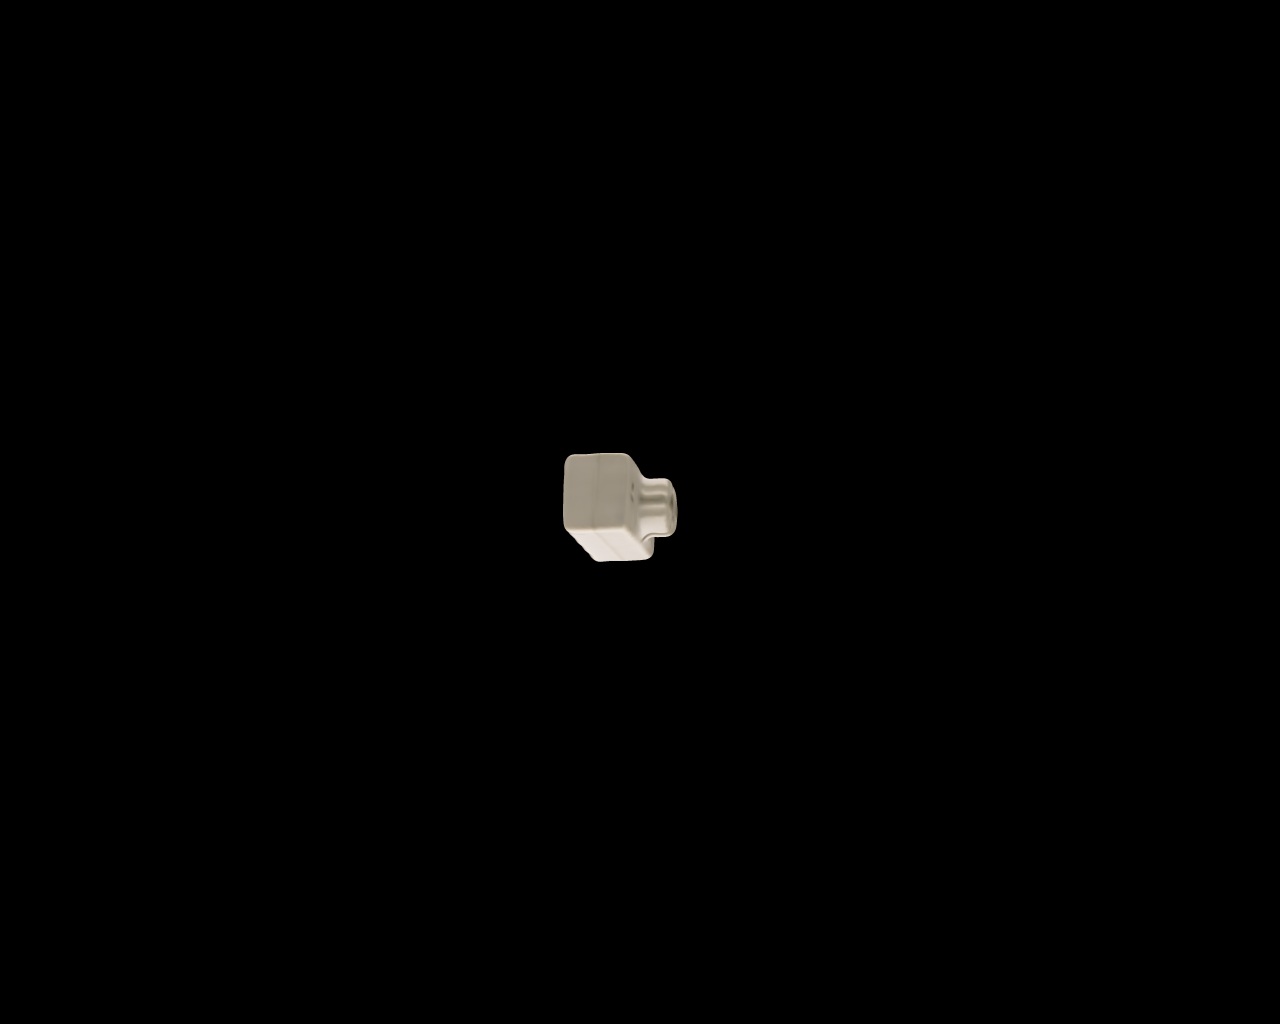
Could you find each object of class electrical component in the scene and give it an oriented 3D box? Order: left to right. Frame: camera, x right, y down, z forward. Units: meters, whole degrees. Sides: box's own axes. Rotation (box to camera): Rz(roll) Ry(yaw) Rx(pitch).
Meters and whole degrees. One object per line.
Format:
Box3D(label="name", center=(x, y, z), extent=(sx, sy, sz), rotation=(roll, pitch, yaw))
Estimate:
Box3D(label="electrical component", center=(0.001, -0.003, 0.650), extent=(0.076, 0.047, 0.083), rotation=(-3, -16, 11))
